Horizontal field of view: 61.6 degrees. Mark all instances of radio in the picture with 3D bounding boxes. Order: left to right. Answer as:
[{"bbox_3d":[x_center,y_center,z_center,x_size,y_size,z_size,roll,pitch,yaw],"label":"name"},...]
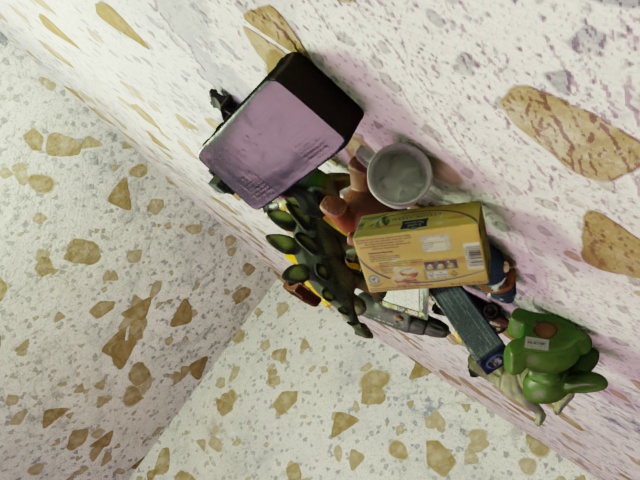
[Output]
[{"bbox_3d":[-0.063,-0.142,0.744,0.131,0.073,0.229,41,139,-17],"label":"radio"}]

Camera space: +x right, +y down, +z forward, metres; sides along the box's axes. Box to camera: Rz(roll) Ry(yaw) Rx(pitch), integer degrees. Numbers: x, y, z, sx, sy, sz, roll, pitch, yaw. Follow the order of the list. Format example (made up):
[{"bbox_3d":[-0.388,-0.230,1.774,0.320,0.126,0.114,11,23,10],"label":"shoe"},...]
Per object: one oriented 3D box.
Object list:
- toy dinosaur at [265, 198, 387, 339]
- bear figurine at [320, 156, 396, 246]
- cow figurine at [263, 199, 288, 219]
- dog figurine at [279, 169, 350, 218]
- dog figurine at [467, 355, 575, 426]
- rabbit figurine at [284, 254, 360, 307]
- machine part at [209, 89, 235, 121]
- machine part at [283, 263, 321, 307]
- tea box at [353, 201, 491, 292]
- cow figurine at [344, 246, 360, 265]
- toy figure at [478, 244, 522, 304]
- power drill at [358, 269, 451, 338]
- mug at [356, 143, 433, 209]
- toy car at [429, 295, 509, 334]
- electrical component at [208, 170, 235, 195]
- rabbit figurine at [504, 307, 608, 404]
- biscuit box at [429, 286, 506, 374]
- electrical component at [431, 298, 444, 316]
[{"bbox_3d":[-0.002,-0.003,1.027,0.198,0.105,0.472,22,-148,-38],"label":"toy dinosaur"},{"bbox_3d":[0.115,-0.025,0.830,0.196,0.120,0.131,30,164,26],"label":"bear figurine"},{"bbox_3d":[-0.092,-0.091,1.289,0.068,0.098,0.167,45,169,-13],"label":"cow figurine"},{"bbox_3d":[-0.049,-0.128,0.944,0.219,0.108,0.192,18,-139,-24],"label":"dog figurine"},{"bbox_3d":[0.420,0.267,1.116,0.191,0.172,0.121,36,-148,9],"label":"dog figurine"},{"bbox_3d":[0.005,0.054,1.192,0.162,0.122,0.173,49,180,12],"label":"rabbit figurine"},{"bbox_3d":[-0.156,-0.232,1.029,0.139,0.039,0.084,39,165,-5],"label":"machine part"},{"bbox_3d":[0.000,0.073,1.431,0.087,0.201,0.201,36,170,-15],"label":"machine part"},{"bbox_3d":[0.141,0.011,0.739,0.170,0.068,0.098,-5,120,23],"label":"tea box"},{"bbox_3d":[0.085,0.029,1.300,0.194,0.085,0.127,41,163,-28],"label":"cow figurine"},{"bbox_3d":[0.272,0.054,0.836,0.064,0.058,0.154,35,177,46],"label":"toy figure"},{"bbox_3d":[0.181,0.140,1.233,0.232,0.086,0.207,12,153,27],"label":"power drill"},{"bbox_3d":[0.095,-0.085,0.731,0.110,0.081,0.107,30,179,9],"label":"mug"},{"bbox_3d":[0.305,0.138,1.131,0.202,0.053,0.089,31,165,37],"label":"toy car"},{"bbox_3d":[-0.187,-0.161,1.182,0.058,0.134,0.115,41,167,-28],"label":"electrical component"},{"bbox_3d":[0.398,0.211,0.922,0.159,0.121,0.170,-3,127,16],"label":"rabbit figurine"},{"bbox_3d":[0.281,0.153,1.019,0.059,0.063,0.203,44,-167,-40],"label":"biscuit box"},{"bbox_3d":[0.302,0.157,1.260,0.078,0.045,0.102,9,177,-10],"label":"electrical component"}]
